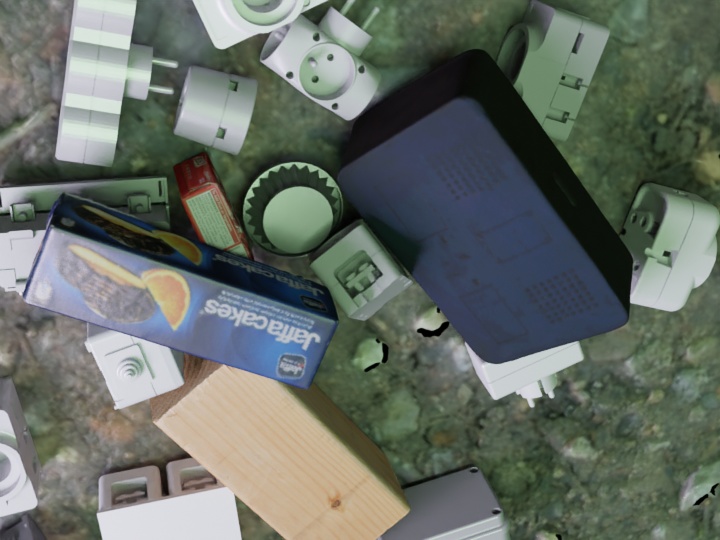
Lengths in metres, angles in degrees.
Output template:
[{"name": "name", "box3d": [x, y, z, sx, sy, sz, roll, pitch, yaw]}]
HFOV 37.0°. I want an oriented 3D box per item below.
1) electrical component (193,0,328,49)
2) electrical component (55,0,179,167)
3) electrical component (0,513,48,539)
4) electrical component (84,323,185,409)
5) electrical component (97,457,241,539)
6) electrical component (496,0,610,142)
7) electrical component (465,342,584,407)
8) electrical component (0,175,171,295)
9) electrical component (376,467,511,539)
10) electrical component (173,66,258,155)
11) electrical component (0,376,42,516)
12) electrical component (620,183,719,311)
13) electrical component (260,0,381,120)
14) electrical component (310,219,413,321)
[{"name": "electrical component", "box3d": [-0.087, -0.234, 0.705, 0.089, 0.061, 0.150, -26, 116, -2]}, {"name": "electrical component", "box3d": [-0.162, -0.137, 0.734, 0.074, 0.052, 0.138, 7, 111, -17]}, {"name": "electrical component", "box3d": [-0.257, 0.257, 0.856, 0.048, 0.100, 0.099, -32, 117, -13]}, {"name": "electrical component", "box3d": [-0.162, 0.053, 0.791, 0.061, 0.096, 0.061, -20, 116, -5]}, {"name": "electrical component", "box3d": [-0.149, 0.251, 0.899, 0.105, 0.060, 0.186, -10, 115, -10]}, {"name": "electrical component", "box3d": [0.137, -0.150, 0.802, 0.056, 0.050, 0.089, 13, 109, -19]}, {"name": "electrical component", "box3d": [0.143, 0.082, 0.905, 0.083, 0.047, 0.075, -24, 116, -3]}, {"name": "electrical component", "box3d": [-0.197, -0.021, 0.769, 0.121, 0.063, 0.078, -5, 114, -11]}, {"name": "electrical component", "box3d": [0.069, 0.227, 0.933, 0.113, 0.078, 0.057, -17, 118, -6]}, {"name": "electrical component", "box3d": [-0.103, -0.114, 0.758, 0.047, 0.055, 0.055, 14, 109, -15]}, {"name": "electrical component", "box3d": [-0.328, 0.149, 0.811, 0.150, 0.061, 0.089, -13, 115, -8]}, {"name": "electrical component", "box3d": [0.252, -0.017, 0.885, 0.059, 0.053, 0.095, 12, 109, -18]}, {"name": "electrical component", "box3d": [-0.017, -0.159, 0.764, 0.077, 0.044, 0.079, 32, 103, -23]}, {"name": "electrical component", "box3d": [0.000, 0.000, 0.808, 0.050, 0.089, 0.055, -38, 81, 4]}]
